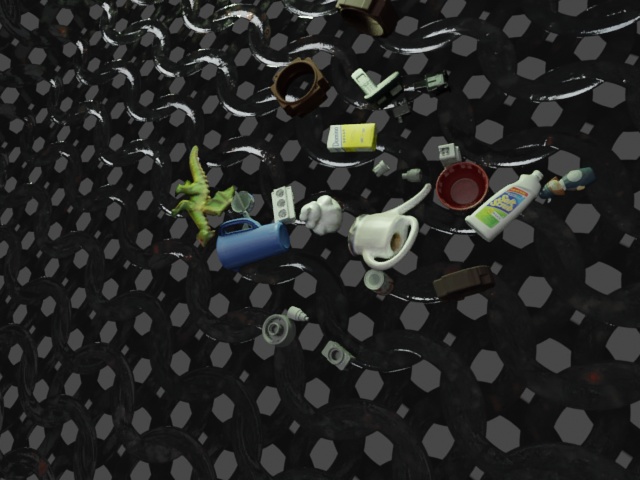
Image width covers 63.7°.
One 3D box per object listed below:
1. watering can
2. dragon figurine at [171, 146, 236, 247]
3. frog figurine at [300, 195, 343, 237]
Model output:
[{"bbox_3d":[0.221,-0.047,1.647,0.224,0.102,0.354,3,51,38],"label":"watering can"},{"bbox_3d":[-0.443,-0.177,2.030,0.243,0.121,0.415,7,77,10],"label":"dragon figurine"},{"bbox_3d":[0.005,-0.087,1.732,0.123,0.157,0.138,14,79,27],"label":"frog figurine"}]
